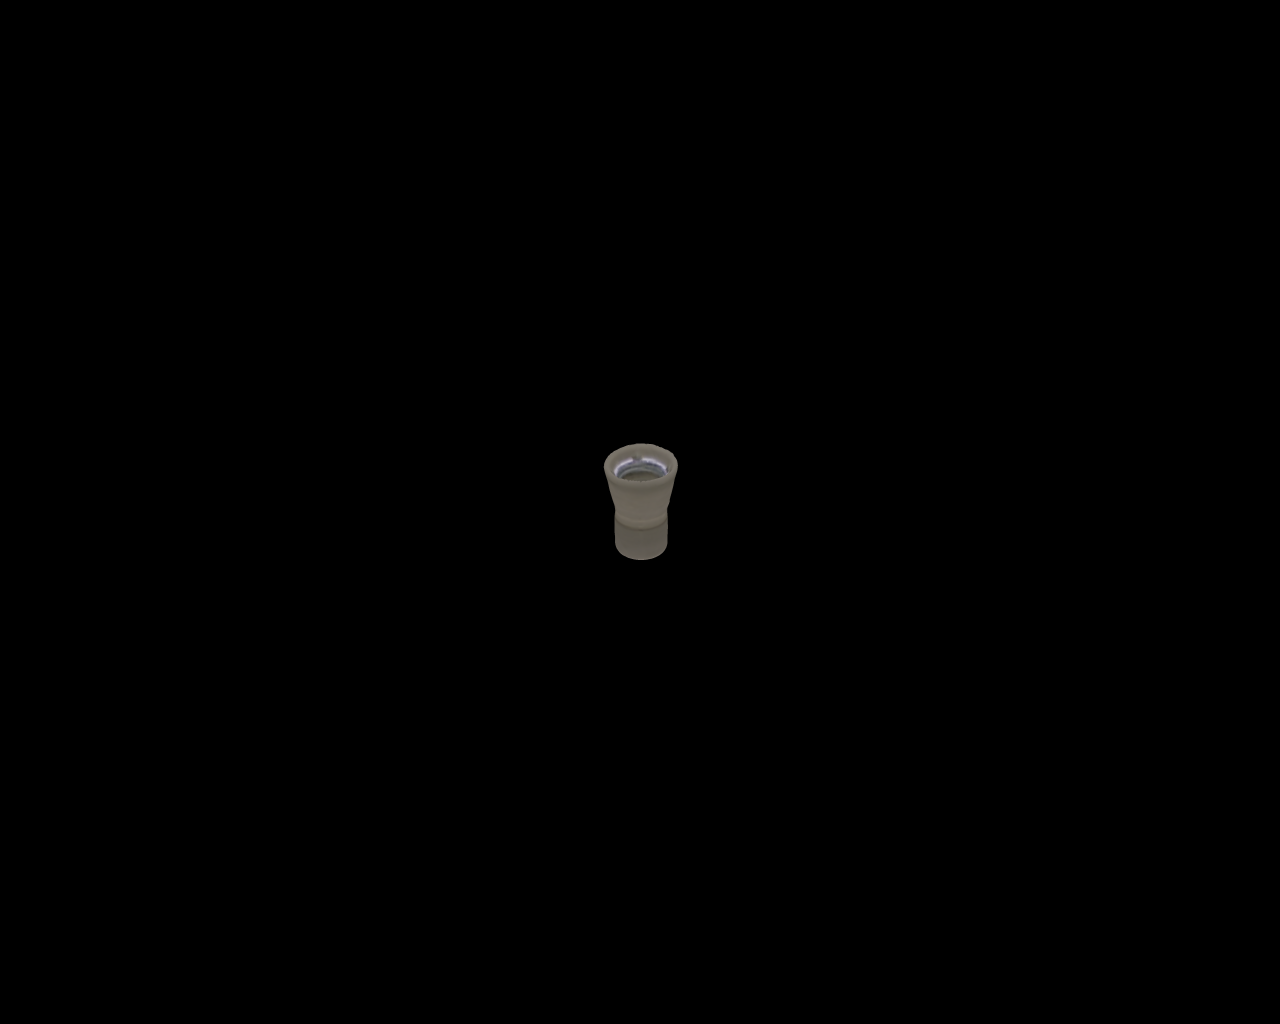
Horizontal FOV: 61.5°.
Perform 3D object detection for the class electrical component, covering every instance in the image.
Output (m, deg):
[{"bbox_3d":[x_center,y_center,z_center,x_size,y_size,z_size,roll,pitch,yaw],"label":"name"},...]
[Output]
[{"bbox_3d":[0.001,-0.003,0.650,0.044,0.065,0.044,0,33,0],"label":"electrical component"}]
